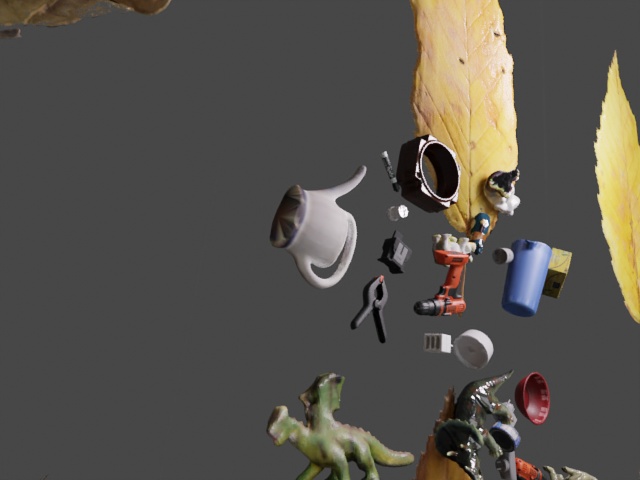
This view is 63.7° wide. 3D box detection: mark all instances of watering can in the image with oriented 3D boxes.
[{"bbox_3d":[0.004,-0.062,1.231,0.222,0.103,0.353,27,65,-31],"label":"watering can"}]

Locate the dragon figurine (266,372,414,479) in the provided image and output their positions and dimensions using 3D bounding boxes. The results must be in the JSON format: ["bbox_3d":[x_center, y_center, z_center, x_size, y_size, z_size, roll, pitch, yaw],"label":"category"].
[{"bbox_3d":[0.048,0.424,1.165,0.410,0.121,0.246,4,70,-39],"label":"dragon figurine"}]

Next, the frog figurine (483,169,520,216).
[{"bbox_3d":[0.626,-0.158,1.777,0.156,0.122,0.140,65,29,-57],"label":"frog figurine"}]
